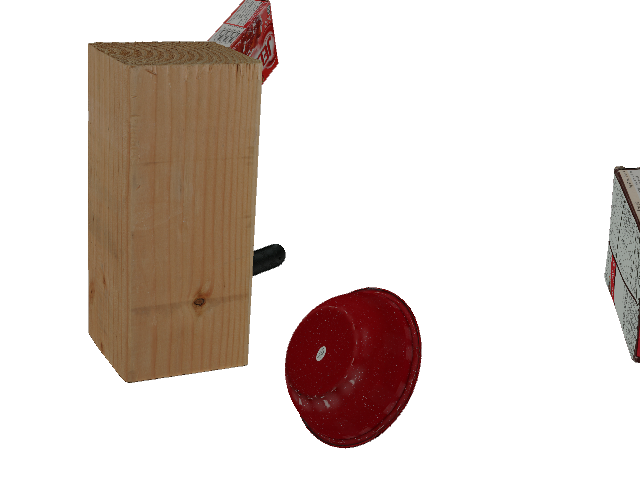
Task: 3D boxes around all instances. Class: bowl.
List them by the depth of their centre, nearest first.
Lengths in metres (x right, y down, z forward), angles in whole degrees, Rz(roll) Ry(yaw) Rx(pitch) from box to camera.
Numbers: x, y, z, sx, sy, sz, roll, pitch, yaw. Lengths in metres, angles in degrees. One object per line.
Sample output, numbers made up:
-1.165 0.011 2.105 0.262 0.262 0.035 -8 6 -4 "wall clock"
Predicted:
0.017 0.114 1.023 0.162 0.162 0.055 0 -20 46 "bowl"

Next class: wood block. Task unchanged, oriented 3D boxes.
-0.100 -0.022 0.707 0.090 0.206 0.090 -5 21 -27 "wood block"

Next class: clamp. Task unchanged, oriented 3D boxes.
-0.119 0.042 1.152 0.120 0.039 0.171 -5 26 35 "clamp"

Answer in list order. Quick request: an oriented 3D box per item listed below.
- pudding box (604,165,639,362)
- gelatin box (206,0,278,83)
0.215 0.013 0.696 0.039 0.090 0.113 -1 28 4 "pudding box"
-0.073 -0.178 1.021 0.030 0.073 0.089 13 46 21 "gelatin box"
